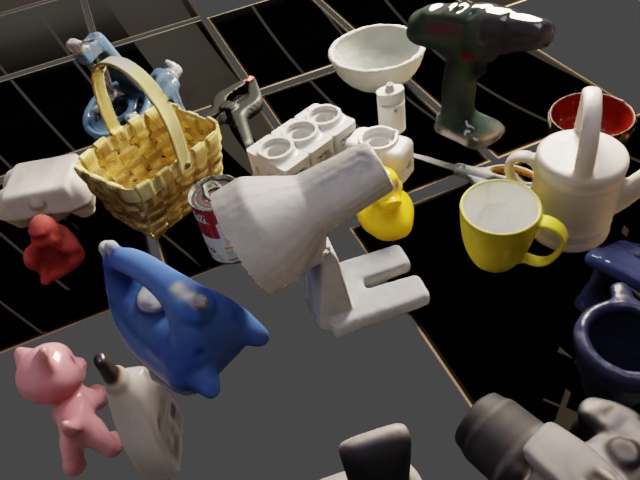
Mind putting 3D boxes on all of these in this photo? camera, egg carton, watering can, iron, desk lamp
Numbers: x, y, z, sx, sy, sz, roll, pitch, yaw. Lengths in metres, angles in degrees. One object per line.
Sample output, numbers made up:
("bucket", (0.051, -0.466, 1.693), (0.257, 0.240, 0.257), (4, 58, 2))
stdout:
("camera", (0.196, 0.181, 0.488), (0.143, 0.101, 0.136), (-35, 50, -22))
("egg carton", (-0.413, -0.073, 0.874), (0.150, 0.069, 0.107), (-11, 45, 0))
("watering can", (0.309, -0.086, 0.662), (0.172, 0.194, 0.101), (-7, 45, 4))
("iron", (-0.187, 0.062, 0.648), (0.257, 0.142, 0.119), (25, 55, 31))
("desk lamp", (0.006, 0.002, 0.619), (0.203, 0.214, 0.117), (-19, 46, -8))

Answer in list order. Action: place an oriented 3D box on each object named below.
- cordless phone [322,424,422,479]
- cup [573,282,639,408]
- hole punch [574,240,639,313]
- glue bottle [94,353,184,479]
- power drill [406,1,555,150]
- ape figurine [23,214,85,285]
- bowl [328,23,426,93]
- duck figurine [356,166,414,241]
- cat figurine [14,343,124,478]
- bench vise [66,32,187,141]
("cordless phone", (0.011, 0.198, 0.447), (0.147, 0.185, 0.094), (-19, 46, -7))
("cup", (0.283, 0.108, 0.547), (0.091, 0.095, 0.118), (4, 47, 14))
("hole punch", (0.338, 0.043, 0.603), (0.101, 0.091, 0.108), (-35, 50, -22))
("glue bottle", (-0.169, 0.155, 0.532), (0.037, 0.173, 0.078), (-9, 45, 2))
("power drill", (0.221, -0.241, 0.820), (0.076, 0.209, 0.228), (-36, 50, -23))
("ape figurine", (-0.362, 0.005, 0.772), (0.077, 0.092, 0.076), (2, 47, 13))
("bowl", (0.101, -0.307, 1.001), (0.167, 0.075, 0.167), (-5, 45, 6))
("duck figurine", (0.083, -0.061, 0.757), (0.077, 0.086, 0.104), (-15, 45, -4))
("cat figurine", (-0.264, 0.159, 0.585), (0.067, 0.118, 0.127), (-29, 48, -17))
("bench vise", (-0.315, -0.247, 0.919), (0.121, 0.220, 0.207), (4, 47, 15))
